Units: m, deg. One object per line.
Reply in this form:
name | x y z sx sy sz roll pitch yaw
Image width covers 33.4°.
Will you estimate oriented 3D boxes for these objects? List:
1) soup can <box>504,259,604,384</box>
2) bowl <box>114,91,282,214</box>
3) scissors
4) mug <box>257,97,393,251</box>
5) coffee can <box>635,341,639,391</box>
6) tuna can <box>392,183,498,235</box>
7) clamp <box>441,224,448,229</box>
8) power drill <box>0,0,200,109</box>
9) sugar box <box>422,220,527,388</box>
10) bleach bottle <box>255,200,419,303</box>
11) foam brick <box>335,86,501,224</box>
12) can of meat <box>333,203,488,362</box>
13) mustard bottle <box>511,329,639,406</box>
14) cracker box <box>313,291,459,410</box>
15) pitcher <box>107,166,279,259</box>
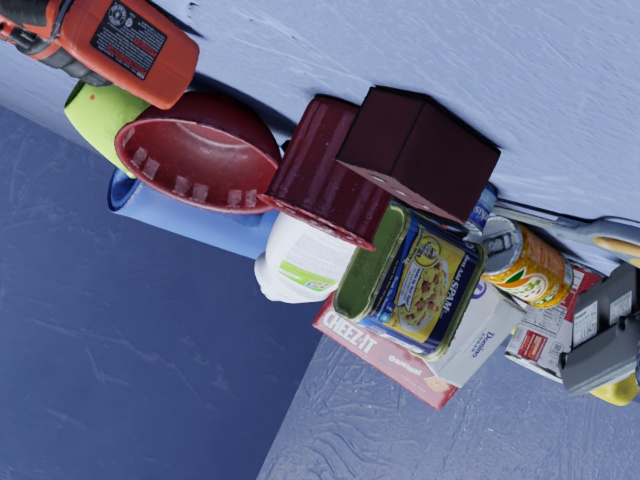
soup can | 0.219 0.073 0.978 0.068 0.102 0.068 26 176 2
bowl | -0.098 -0.085 0.949 0.162 0.055 0.162 12 156 5
scissors | 0.196 0.001 0.764 0.096 0.016 0.202 26 177 -21
mug | 0.010 -0.049 0.763 0.093 0.081 0.117 26 177 -17
coffee can | 0.279 0.079 0.641 0.140 0.103 0.103 25 177 -7
tuna can | 0.089 -0.036 0.801 0.086 0.034 0.086 25 177 1
clamp | 0.034 -0.016 1.116 0.210 0.036 0.164 11 157 21
power drill | -0.173 -0.147 0.765 0.188 0.057 0.184 22 175 41
sugar box | 0.099 0.042 0.975 0.048 0.093 0.176 28 -165 -43
bleach bottle | -0.006 0.001 0.964 0.102 0.068 0.251 26 152 -13
foam brick | 0.059 -0.051 0.642 0.078 0.051 0.053 27 176 -40
can of meat | 0.069 0.032 0.829 0.083 0.102 0.058 27 176 -28
mustard bottle | 0.266 0.103 1.143 0.058 0.096 0.192 26 177 -35
cracker box | 0.102 0.076 1.187 0.164 0.072 0.213 33 -153 4
pitcher | -0.129 -0.052 1.324 0.242 0.149 0.145 23 140 -26
